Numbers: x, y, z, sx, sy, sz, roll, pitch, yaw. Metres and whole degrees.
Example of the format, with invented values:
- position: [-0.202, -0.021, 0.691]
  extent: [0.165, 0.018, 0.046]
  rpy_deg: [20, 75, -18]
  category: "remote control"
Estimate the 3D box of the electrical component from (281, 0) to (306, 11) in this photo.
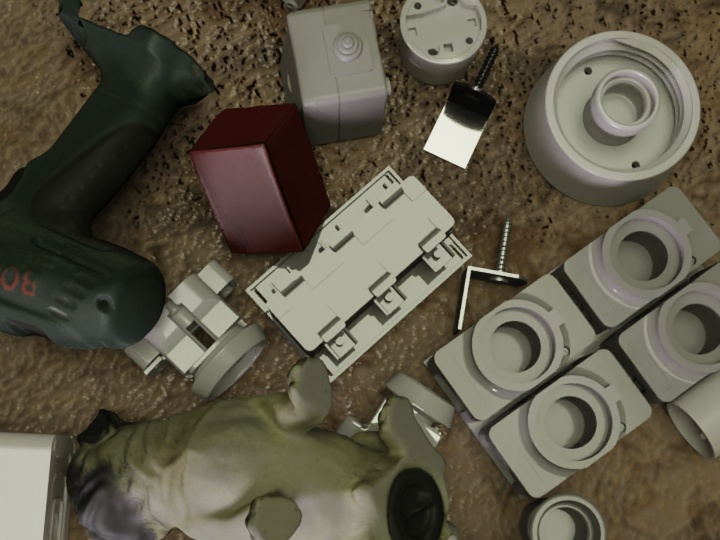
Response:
- position: [-0.050, -0.221, 0.685]
  extent: [0.062, 0.096, 0.061]
  rpy_deg: [31, 81, 4]
  category: "electrical component"

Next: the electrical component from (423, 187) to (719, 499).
- position: [0.147, 0.044, 0.664]
  extent: [0.186, 0.060, 0.105]
  rpy_deg: [-35, 83, -7]
  category: "electrical component"

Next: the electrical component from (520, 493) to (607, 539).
- position: [0.117, 0.154, 0.641]
  extent: [0.044, 0.065, 0.044]
  rpy_deg: [0, 80, -2]
  category: "electrical component"

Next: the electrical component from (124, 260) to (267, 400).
- position: [-0.095, 0.042, 0.658]
  extent: [0.057, 0.058, 0.078]
  rpy_deg: [43, 81, 8]
  category: "electrical component"

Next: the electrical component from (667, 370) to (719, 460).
- position: [0.237, 0.077, 0.669]
  extent: [0.081, 0.043, 0.043]
  rpy_deg: [-34, 83, -7]
  category: "electrical component"

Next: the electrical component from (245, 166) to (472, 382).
- position: [0.000, 0.000, 0.665]
  extent: [0.121, 0.063, 0.078]
  rpy_deg: [-41, 84, -8]
  category: "electrical component"

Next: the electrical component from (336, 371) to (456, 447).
- position: [0.027, 0.096, 0.659]
  extent: [0.066, 0.048, 0.055]
  rpy_deg: [33, 88, 4]
  category: "electrical component"

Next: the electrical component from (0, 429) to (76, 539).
- position: [-0.205, 0.150, 0.625]
  extent: [0.057, 0.078, 0.113]
  rpy_deg: [3, 80, -4]
  category: "electrical component"

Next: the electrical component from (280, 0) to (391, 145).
- position: [-0.018, -0.122, 0.669]
  extent: [0.061, 0.096, 0.061]
  rpy_deg: [-10, 79, -4]
  category: "electrical component"

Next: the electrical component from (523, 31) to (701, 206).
- position: [0.164, -0.100, 0.689]
  extent: [0.108, 0.060, 0.108]
  rpy_deg: [0, 80, -2]
  category: "electrical component"

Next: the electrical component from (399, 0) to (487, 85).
- position: [0.052, -0.152, 0.701]
  extent: [0.055, 0.047, 0.055]
  rpy_deg: [0, 80, -2]
  category: "electrical component"
